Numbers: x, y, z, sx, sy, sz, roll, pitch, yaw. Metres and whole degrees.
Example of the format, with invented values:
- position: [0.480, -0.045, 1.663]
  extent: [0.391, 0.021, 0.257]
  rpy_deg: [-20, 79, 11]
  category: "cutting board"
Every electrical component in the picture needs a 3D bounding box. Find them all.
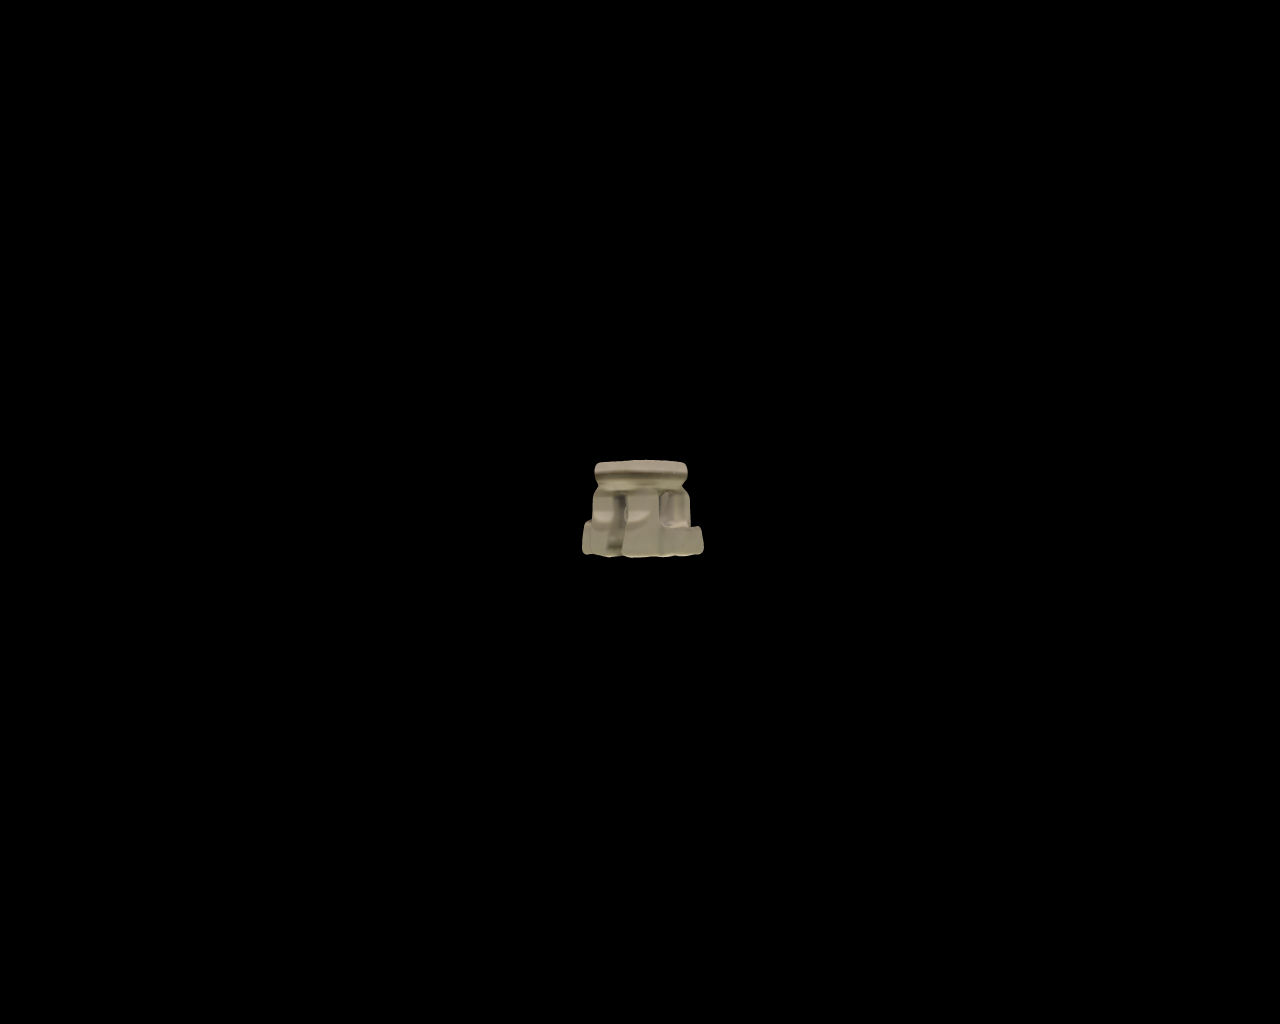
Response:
- position: [0.001, -0.003, 0.650]
  extent: [0.078, 0.057, 0.058]
  rpy_deg: [0, 0, 37]
  category: "electrical component"
